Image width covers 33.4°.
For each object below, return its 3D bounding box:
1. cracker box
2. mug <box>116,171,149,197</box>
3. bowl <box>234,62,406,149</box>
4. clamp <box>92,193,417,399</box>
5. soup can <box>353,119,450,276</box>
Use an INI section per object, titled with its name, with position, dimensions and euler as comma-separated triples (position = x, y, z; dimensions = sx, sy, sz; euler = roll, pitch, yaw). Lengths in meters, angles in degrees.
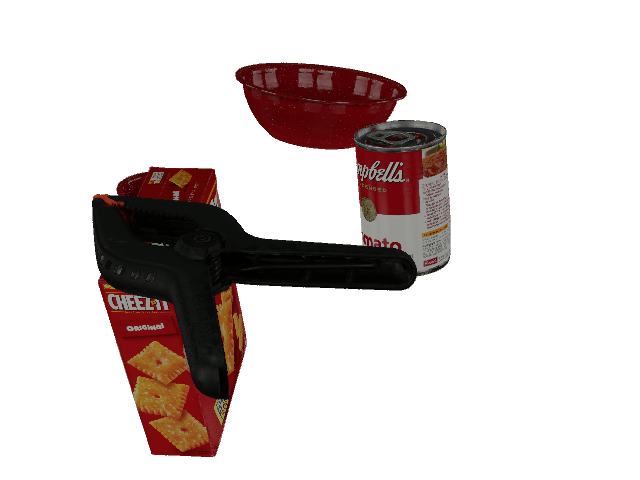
[cracker box]
position = -0.124, 0.065, 0.970
dimensions = 0.072, 0.214, 0.164
euler = 1, 39, 9
[mug]
position = -0.181, -0.026, 1.174
dimensions = 0.093, 0.081, 0.117
euler = -11, 32, -28
[bowl]
position = -0.002, -0.124, 1.004
dimensions = 0.162, 0.055, 0.162
euler = 6, 20, -2
[clamp]
position = -0.059, 0.013, 0.640
dimensions = 0.164, 0.036, 0.210
euler = -21, 35, -36
[soup can]
position = 0.062, -0.032, 0.797
dimensions = 0.068, 0.102, 0.068
euler = -4, 23, 2
